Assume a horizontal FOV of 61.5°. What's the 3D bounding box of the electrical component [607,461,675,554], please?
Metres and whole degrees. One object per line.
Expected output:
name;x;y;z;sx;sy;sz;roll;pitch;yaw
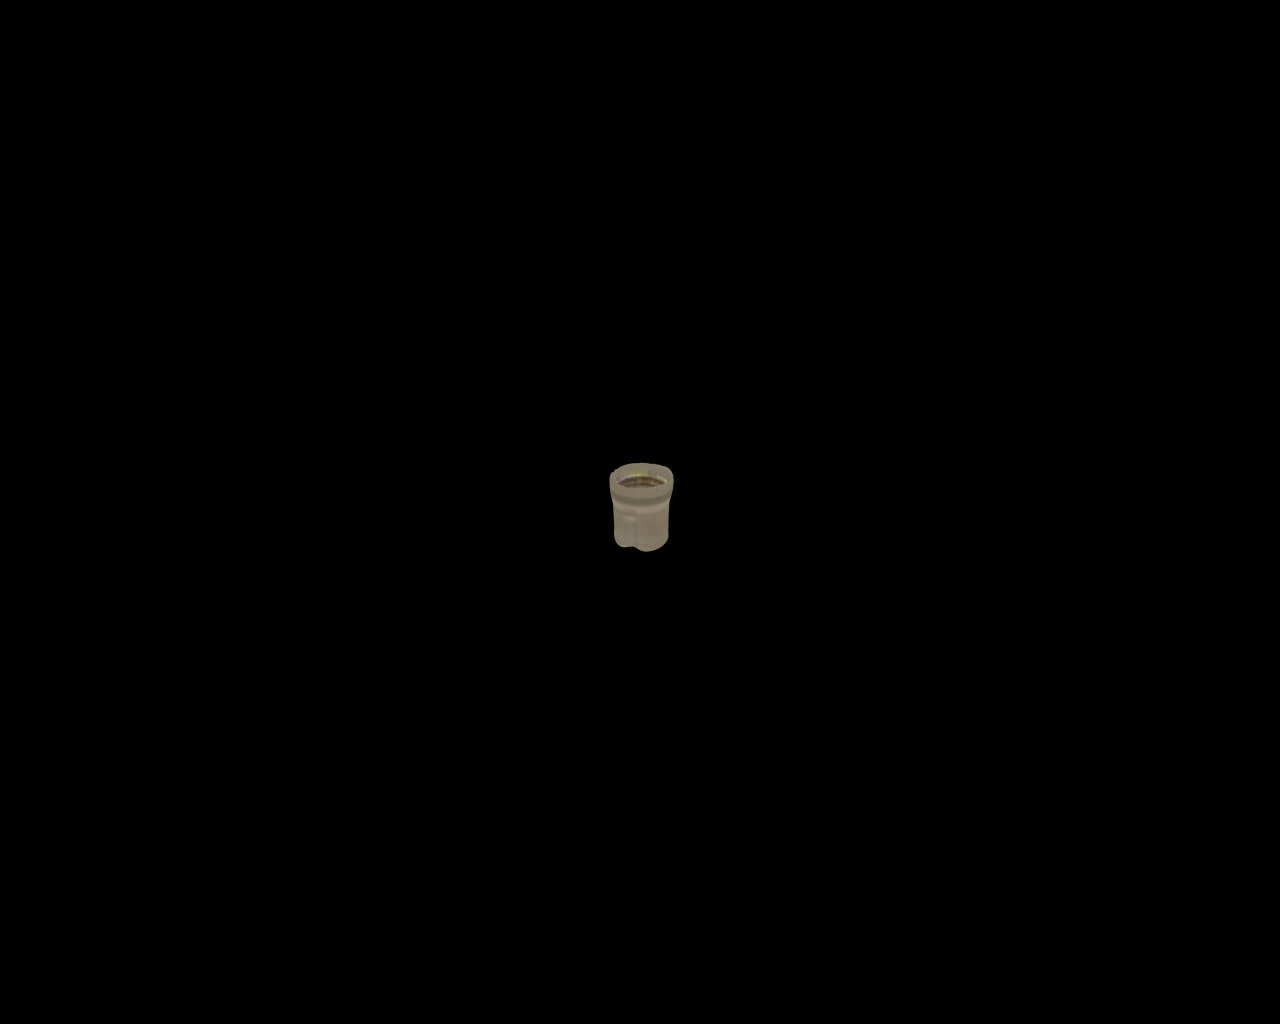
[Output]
electrical component;0.001;-0.003;0.650;0.040;0.046;0.040;0;26;0
